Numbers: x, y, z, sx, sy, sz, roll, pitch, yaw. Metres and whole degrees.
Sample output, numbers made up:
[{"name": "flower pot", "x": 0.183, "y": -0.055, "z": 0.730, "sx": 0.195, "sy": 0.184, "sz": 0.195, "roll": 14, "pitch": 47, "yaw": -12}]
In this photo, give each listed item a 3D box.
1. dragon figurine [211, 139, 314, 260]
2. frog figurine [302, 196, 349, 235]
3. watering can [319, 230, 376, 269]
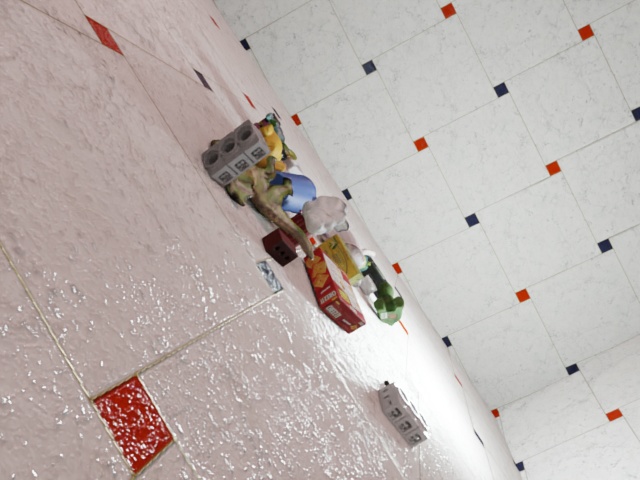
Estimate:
[{"name": "dragon figurine", "x": -0.170, "y": -0.116, "z": 1.380, "sx": 0.243, "sy": 0.120, "sz": 0.415, "roll": -3, "pitch": 56, "yaw": -58}, {"name": "frog figurine", "x": 0.004, "y": -0.074, "z": 1.463, "sx": 0.138, "sy": 0.122, "sz": 0.159, "roll": 25, "pitch": 6, "yaw": 29}, {"name": "watering can", "x": 0.122, "y": 0.034, "z": 2.048, "sx": 0.344, "sy": 0.103, "sz": 0.229, "roll": 28, "pitch": 22, "yaw": -28}]
